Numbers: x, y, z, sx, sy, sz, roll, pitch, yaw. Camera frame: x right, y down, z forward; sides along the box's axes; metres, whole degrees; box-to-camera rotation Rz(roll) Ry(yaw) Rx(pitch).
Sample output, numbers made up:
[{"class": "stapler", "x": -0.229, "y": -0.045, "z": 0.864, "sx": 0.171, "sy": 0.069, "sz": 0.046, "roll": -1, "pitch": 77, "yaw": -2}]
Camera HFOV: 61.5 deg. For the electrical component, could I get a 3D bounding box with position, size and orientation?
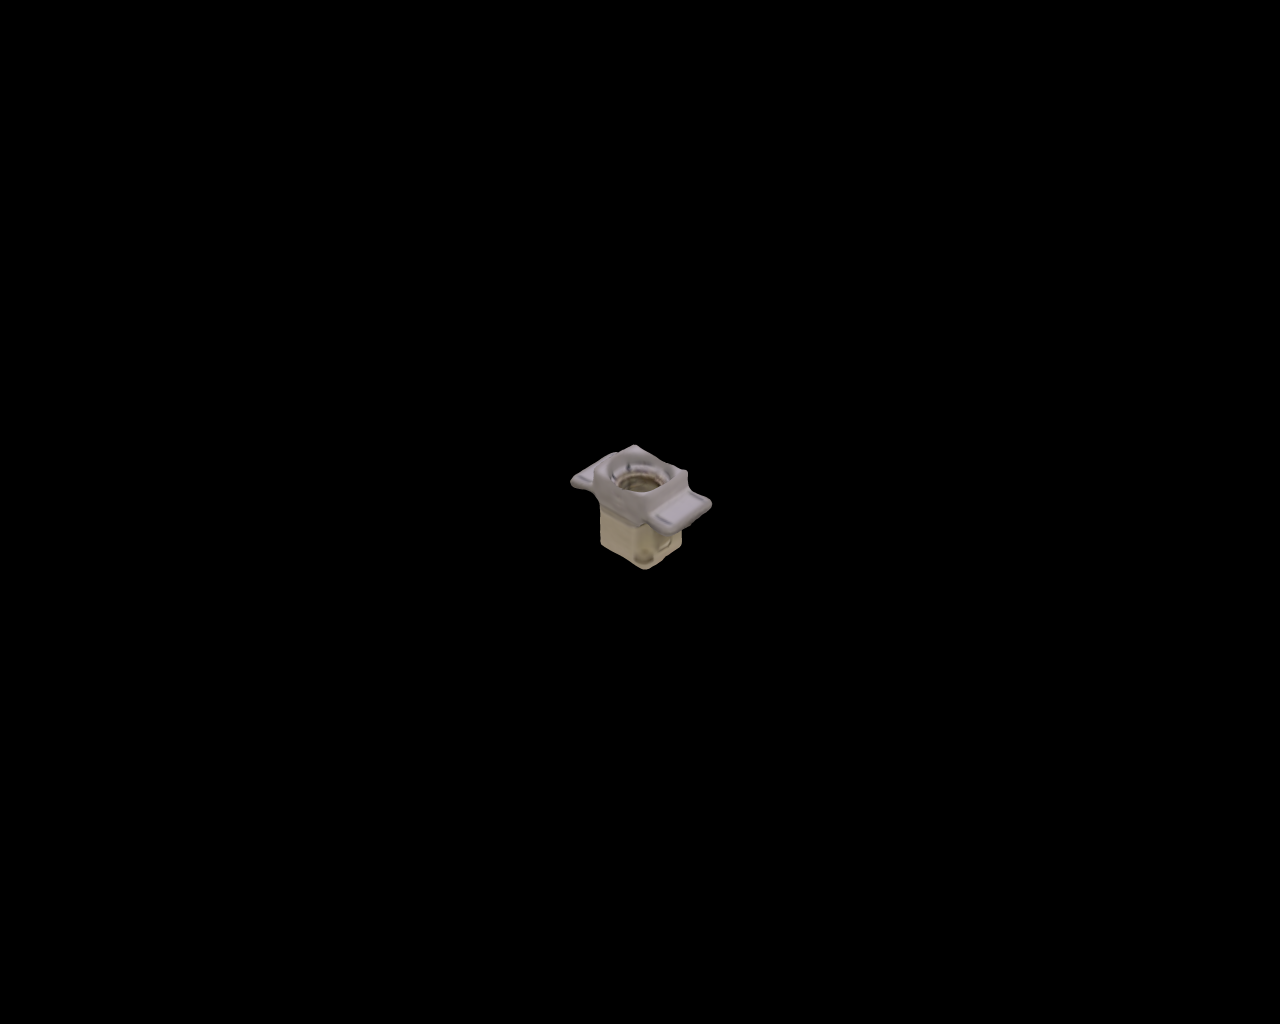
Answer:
[{"class": "electrical component", "x": 0.001, "y": -0.003, "z": 0.650, "sx": 0.081, "sy": 0.063, "sz": 0.042, "roll": 30, "pitch": 46, "yaw": 33}]
